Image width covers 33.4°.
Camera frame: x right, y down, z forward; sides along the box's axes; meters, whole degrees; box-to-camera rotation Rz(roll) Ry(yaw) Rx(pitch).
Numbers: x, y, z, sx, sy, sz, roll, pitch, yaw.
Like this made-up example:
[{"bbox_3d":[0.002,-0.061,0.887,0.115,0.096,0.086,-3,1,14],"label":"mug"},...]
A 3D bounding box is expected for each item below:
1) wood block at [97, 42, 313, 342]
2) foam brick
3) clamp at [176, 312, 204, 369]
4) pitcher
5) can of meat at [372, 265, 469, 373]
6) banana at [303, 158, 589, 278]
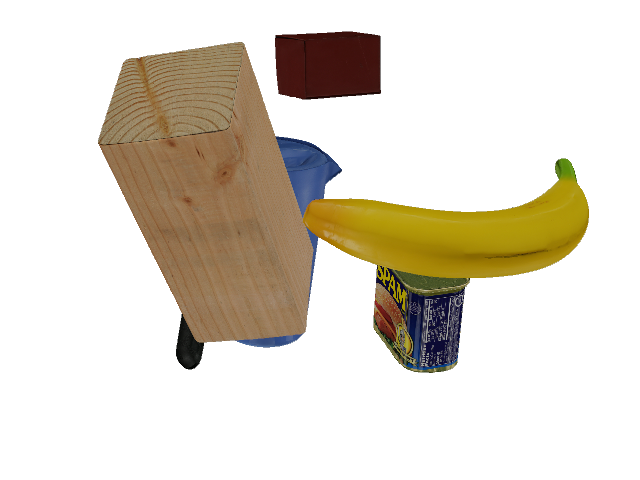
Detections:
[{"bbox_3d":[-0.073,-0.027,0.764,0.090,0.090,0.206,-6,-44,13],"label":"wood block"},{"bbox_3d":[0.007,-0.151,0.919,0.078,0.051,0.053,-9,18,-28],"label":"foam brick"},{"bbox_3d":[-0.095,0.007,1.038,0.036,0.210,0.164,-10,1,36],"label":"clamp"},{"bbox_3d":[-0.074,0.002,1.293,0.149,0.243,0.144,17,25,28],"label":"pitcher"},{"bbox_3d":[0.083,0.053,0.913,0.057,0.084,0.102,-7,28,-17],"label":"can of meat"},{"bbox_3d":[0.086,-0.007,0.598,0.197,0.037,0.070,-9,38,-33],"label":"banana"}]
